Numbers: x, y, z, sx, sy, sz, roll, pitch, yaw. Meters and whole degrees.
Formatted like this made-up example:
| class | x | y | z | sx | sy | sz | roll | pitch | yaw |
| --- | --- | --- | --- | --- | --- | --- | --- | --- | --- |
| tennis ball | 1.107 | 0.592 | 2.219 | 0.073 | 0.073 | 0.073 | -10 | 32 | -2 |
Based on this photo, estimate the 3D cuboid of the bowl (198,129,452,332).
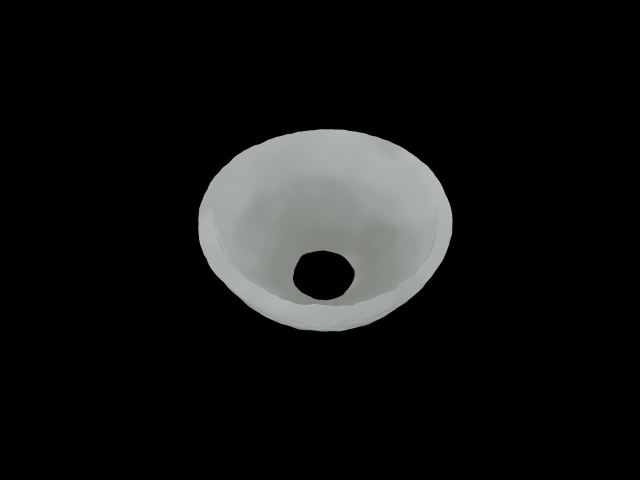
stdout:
| class | x | y | z | sx | sy | sz | roll | pitch | yaw |
| --- | --- | --- | --- | --- | --- | --- | --- | --- | --- |
| bowl | 0.004 | 0.001 | 0.400 | 0.167 | 0.075 | 0.167 | 0 | 49 | 0 |
